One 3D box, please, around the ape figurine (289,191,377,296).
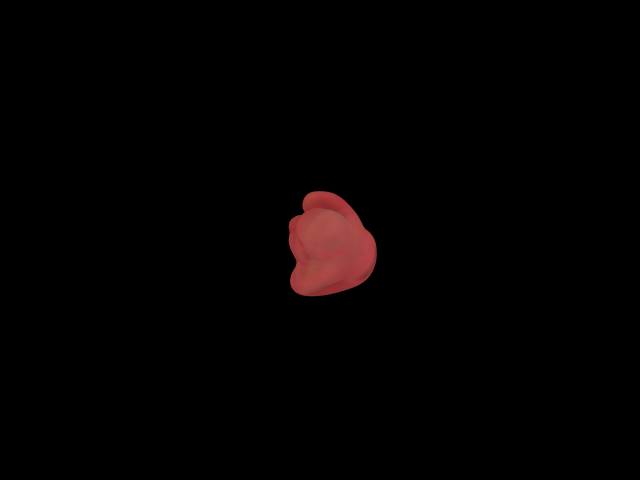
[{"bbox_3d":[0.004,0.001,0.400,0.076,0.092,0.078,27,76,8],"label":"ape figurine"}]
